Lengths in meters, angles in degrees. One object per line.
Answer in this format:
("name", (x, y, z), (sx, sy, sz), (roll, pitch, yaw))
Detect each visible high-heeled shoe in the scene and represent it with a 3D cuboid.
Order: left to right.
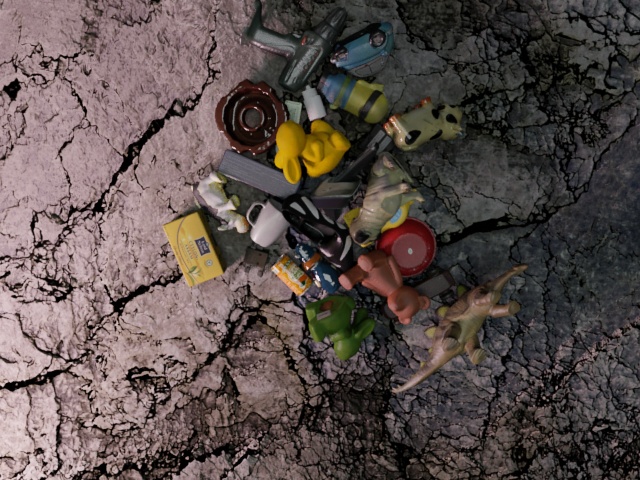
("high-heeled shoe", (-0.003, -0.004, 1.305), (0.086, 0.145, 0.248), (-25, 95, 35))

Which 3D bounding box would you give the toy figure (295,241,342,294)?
("toy figure", (-0.008, 0.070, 1.367), (0.154, 0.064, 0.058), (46, 131, 0))

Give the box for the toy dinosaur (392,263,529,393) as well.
("toy dinosaur", (0.340, 0.228, 1.328), (0.105, 0.198, 0.471), (41, 96, -8))

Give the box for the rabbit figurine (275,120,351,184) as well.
("rabbit figurine", (-0.042, -0.221, 1.268), (0.162, 0.173, 0.122), (-49, 54, 19))

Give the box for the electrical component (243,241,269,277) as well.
("electrical component", (-0.161, 0.045, 1.378), (0.063, 0.021, 0.094), (15, 98, -4))

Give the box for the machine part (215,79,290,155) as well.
("machine part", (-0.159, -0.292, 1.292), (0.179, 0.056, 0.179), (1, 98, 11))

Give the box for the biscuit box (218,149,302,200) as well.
("biscuit box", (-0.146, -0.157, 1.328), (0.203, 0.059, 0.062), (23, 96, -4))

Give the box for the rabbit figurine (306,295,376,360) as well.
("rabbit figurine", (0.059, 0.225, 1.383), (0.159, 0.121, 0.170), (-28, 117, -4))

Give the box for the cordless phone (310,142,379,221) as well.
("cordless phone", (0.072, -0.147, 1.268), (0.089, 0.146, 0.184), (42, 120, -4))

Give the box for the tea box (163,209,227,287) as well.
("tea box", (-0.312, 0.020, 1.348), (0.098, 0.068, 0.169), (-23, 98, 2))

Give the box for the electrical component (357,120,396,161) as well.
("electrical component", (0.157, -0.252, 1.326), (0.075, 0.048, 0.119), (43, 97, -8))

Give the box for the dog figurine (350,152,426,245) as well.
("dog figurine", (0.129, -0.099, 1.283), (0.190, 0.172, 0.121), (-37, 136, 19))

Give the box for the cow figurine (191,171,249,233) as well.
("cow figurine", (-0.249, -0.079, 1.333), (0.098, 0.068, 0.167), (-28, 95, 9))

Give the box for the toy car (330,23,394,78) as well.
("toy car", (0.109, -0.439, 1.271), (0.162, 0.109, 0.102), (-25, 118, 11))

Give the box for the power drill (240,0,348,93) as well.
("power drill", (-0.071, -0.486, 1.275), (0.207, 0.086, 0.232), (26, 100, -13))

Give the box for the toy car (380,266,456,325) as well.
("toy car", (0.251, 0.142, 1.387), (0.202, 0.053, 0.089), (-31, 88, 7))

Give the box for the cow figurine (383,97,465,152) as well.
("cow figurine", (0.263, -0.272, 1.292), (0.195, 0.085, 0.127), (-29, 92, -19))

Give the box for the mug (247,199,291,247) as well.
("mug", (-0.133, -0.042, 1.331), (0.109, 0.081, 0.107), (27, 105, -31))

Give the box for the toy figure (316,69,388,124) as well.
("toy figure", (0.077, -0.341, 1.290), (0.180, 0.082, 0.089), (23, 65, -8))

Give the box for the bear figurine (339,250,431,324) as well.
("bear figurine", (0.163, 0.123, 1.314), (0.196, 0.132, 0.120), (54, 128, 11))
